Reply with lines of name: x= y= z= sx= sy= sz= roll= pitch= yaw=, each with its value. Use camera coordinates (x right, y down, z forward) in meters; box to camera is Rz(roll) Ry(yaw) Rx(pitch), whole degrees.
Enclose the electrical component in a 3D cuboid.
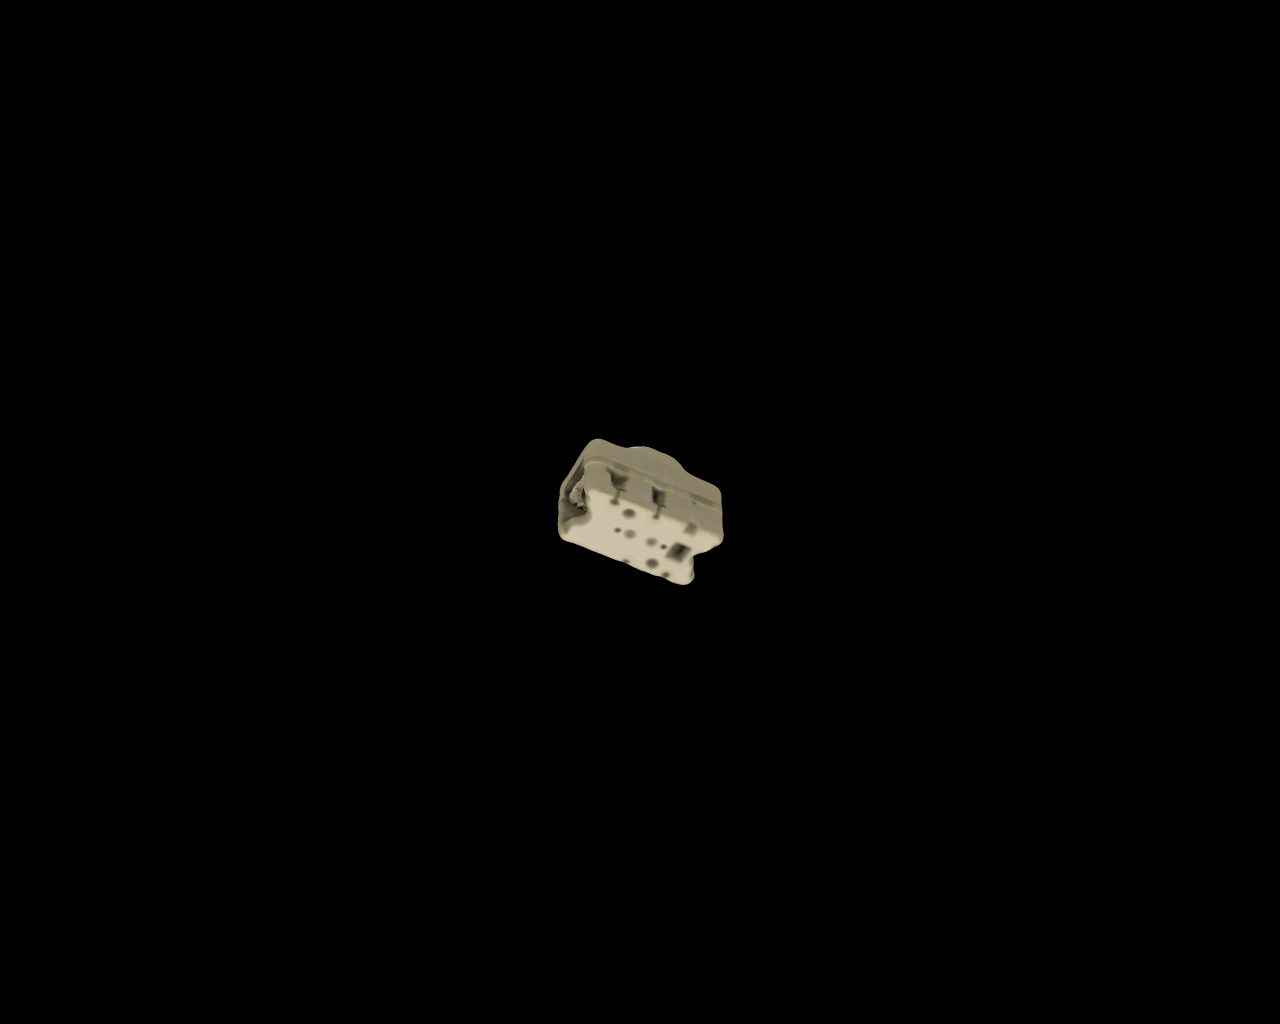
electrical component: x=0.001 y=-0.003 z=0.650 sx=0.089 sy=0.050 sz=0.056 roll=22 pitch=38 yaw=-18
